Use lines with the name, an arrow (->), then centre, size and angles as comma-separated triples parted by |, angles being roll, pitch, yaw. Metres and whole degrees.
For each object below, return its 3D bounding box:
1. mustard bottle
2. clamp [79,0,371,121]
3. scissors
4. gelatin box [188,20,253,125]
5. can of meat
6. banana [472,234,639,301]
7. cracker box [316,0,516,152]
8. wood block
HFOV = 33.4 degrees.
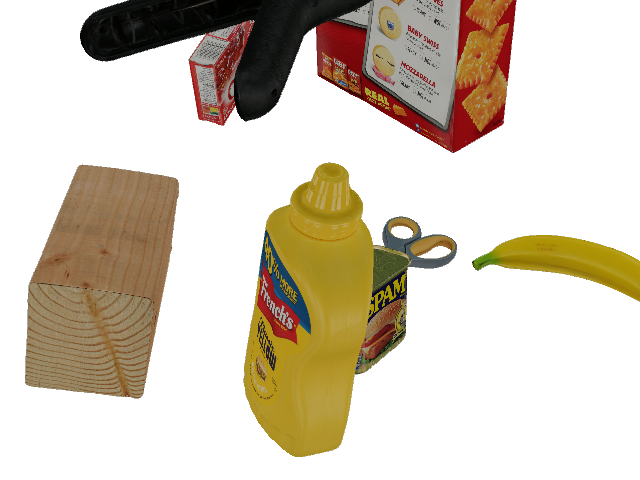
mustard bottle -> -0.006, 0.035, 0.641 | 0.058, 0.192, 0.096 | -7, 42, -21
clamp -> -0.018, -0.115, 0.517 | 0.171, 0.039, 0.120 | -36, 52, -22
scissors -> 0.067, 0.015, 1.199 | 0.201, 0.016, 0.096 | -12, 42, -35
gelatin box -> -0.088, -0.164, 0.996 | 0.030, 0.089, 0.073 | 15, -39, 15
can of meat -> 0.039, 0.063, 0.980 | 0.058, 0.084, 0.101 | 16, 30, 32
banana -> 0.253, 0.028, 1.046 | 0.198, 0.037, 0.069 | 10, 47, 26
cracker box -> 0.072, -0.199, 0.828 | 0.072, 0.214, 0.164 | -30, 47, -30
wood block -> -0.170, 0.025, 0.859 | 0.090, 0.091, 0.206 | 8, 27, -6
